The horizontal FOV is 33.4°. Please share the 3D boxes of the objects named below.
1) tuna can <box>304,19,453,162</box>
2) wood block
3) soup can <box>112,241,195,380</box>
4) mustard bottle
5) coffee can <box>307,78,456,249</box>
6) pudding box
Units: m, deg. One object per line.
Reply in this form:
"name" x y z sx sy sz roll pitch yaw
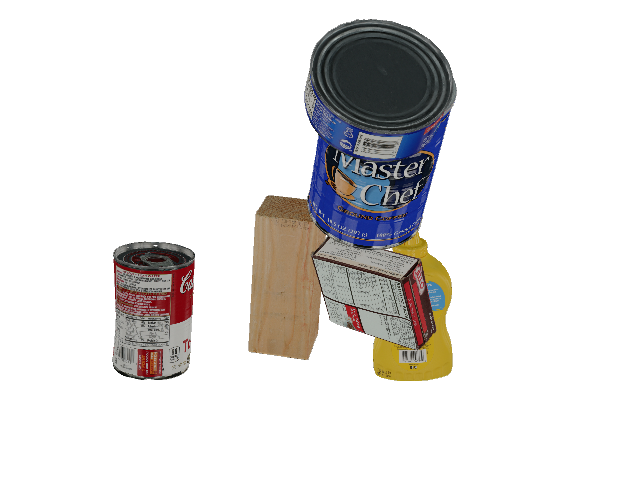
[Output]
"tuna can" 0.034 -0.089 0.636 0.086 0.086 0.034 0 -31 -10
"wood block" -0.046 0.051 1.501 0.090 0.206 0.090 7 22 6
"soup can" -0.142 0.059 0.905 0.068 0.102 0.068 4 17 -1
"mustard bottle" 0.108 0.072 1.268 0.096 0.192 0.058 -1 23 5
"coffee can" 0.047 -0.077 0.881 0.102 0.103 0.140 5 -45 -5
"pudding box" 0.051 0.049 1.029 0.114 0.090 0.039 14 43 36
